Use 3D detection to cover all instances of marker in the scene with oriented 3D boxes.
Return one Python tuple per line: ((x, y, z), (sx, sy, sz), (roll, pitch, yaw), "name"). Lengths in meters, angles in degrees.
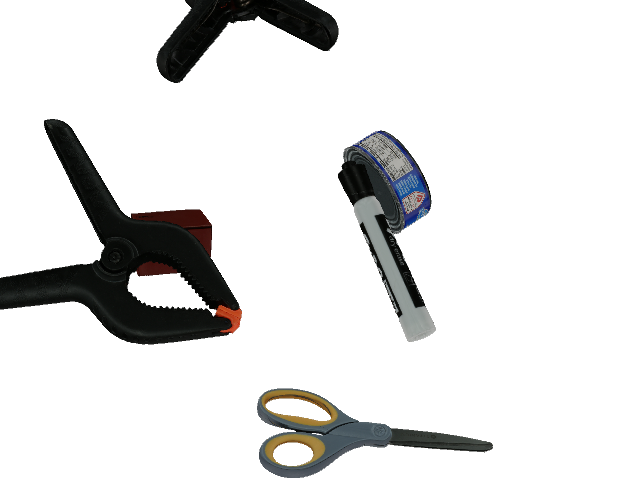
((0.039, 0.004, 0.658), (0.020, 0.121, 0.020), (-20, -18, -7), "marker")

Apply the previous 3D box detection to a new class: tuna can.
((0.058, -0.051, 0.917), (0.033, 0.086, 0.086), (-32, 9, -14), "tuna can")

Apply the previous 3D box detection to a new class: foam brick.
((-0.157, 0.001, 1.119), (0.078, 0.051, 0.053), (-5, 23, -17), "foam brick")

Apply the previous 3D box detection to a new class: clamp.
((-0.048, -0.171, 0.749), (0.120, 0.171, 0.039), (-2, -44, 2), "clamp")
((-0.152, 0.007, 0.788), (0.210, 0.164, 0.036), (19, -19, -1), "clamp")

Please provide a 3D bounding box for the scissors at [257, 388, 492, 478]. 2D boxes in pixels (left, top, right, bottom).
((0.036, 0.175, 0.891), (0.202, 0.016, 0.096), (16, 43, 12), "scissors")
